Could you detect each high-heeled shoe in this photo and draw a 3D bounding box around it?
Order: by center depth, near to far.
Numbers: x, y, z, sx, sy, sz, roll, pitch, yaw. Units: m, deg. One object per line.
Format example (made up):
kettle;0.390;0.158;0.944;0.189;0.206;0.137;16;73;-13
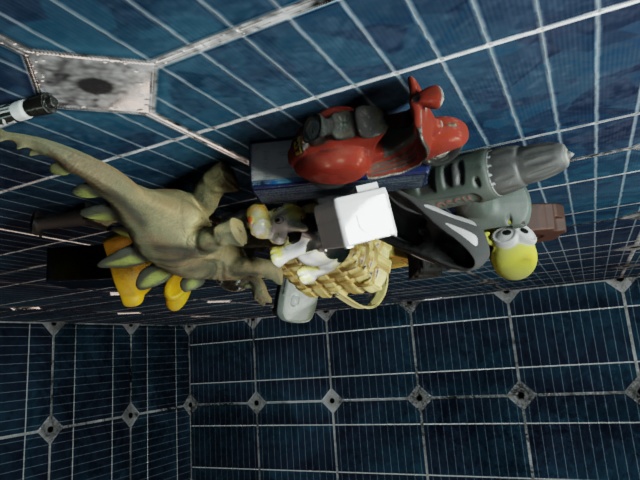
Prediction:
high-heeled shoe;0.077;-0.024;0.645;0.249;0.086;0.145;14;-156;1

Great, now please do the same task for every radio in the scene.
radio;-0.428;0.056;1.116;0.230;0.073;0.131;-2;169;-4

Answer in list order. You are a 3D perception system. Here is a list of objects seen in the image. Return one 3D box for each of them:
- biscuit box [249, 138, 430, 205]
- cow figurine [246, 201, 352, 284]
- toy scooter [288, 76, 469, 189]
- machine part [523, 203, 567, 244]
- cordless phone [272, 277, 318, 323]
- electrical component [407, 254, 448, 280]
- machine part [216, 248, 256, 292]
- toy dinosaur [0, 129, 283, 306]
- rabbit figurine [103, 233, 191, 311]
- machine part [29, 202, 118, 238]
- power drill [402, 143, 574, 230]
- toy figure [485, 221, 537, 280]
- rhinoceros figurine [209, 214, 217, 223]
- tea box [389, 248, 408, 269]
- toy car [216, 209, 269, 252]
biscuit box;0.023;-0.085;0.619;0.203;0.059;0.062;-4;167;5
cow figurine;-0.021;-0.007;0.703;0.098;0.068;0.167;-25;148;16
toy scooter;0.057;-0.103;0.514;0.184;0.075;0.135;-7;168;1
machine part;0.388;-0.023;1.049;0.179;0.056;0.179;-5;167;-1
cordless phone;0.005;0.103;1.089;0.184;0.146;0.089;11;179;0
electrical component;0.198;0.015;1.022;0.058;0.115;0.134;-2;166;-2
machine part;-0.157;0.042;0.998;0.079;0.079;0.243;-3;-171;-7
toy dinosaur;-0.185;-0.011;0.685;0.199;0.105;0.470;-18;144;13
rabbit figurine;-0.286;0.043;0.975;0.173;0.162;0.121;-19;160;-17
machine part;-0.364;-0.031;0.806;0.139;0.039;0.084;-7;176;5
power drill;0.235;-0.065;0.742;0.232;0.086;0.207;-9;171;30
toy figure;0.302;-0.002;0.889;0.082;0.089;0.180;-28;-161;7
rhinoceros figurine;-0.227;-0.004;0.887;0.112;0.073;0.190;-11;166;25
tea box;0.140;0.017;1.123;0.098;0.068;0.169;-13;166;35
toy car;-0.104;-0.016;0.923;0.074;0.056;0.201;-1;169;21
